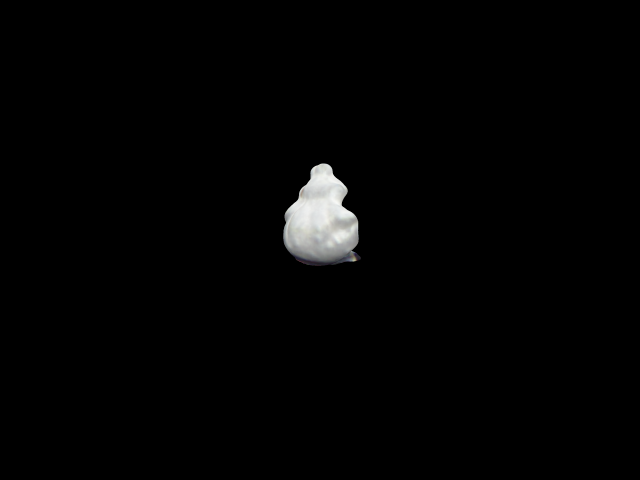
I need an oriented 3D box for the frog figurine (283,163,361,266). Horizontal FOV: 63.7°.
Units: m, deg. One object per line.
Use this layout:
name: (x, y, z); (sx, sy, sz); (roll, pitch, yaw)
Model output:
frog figurine: (0.003, -0.043, 0.850); (0.123, 0.157, 0.138); (-15, 23, -40)
